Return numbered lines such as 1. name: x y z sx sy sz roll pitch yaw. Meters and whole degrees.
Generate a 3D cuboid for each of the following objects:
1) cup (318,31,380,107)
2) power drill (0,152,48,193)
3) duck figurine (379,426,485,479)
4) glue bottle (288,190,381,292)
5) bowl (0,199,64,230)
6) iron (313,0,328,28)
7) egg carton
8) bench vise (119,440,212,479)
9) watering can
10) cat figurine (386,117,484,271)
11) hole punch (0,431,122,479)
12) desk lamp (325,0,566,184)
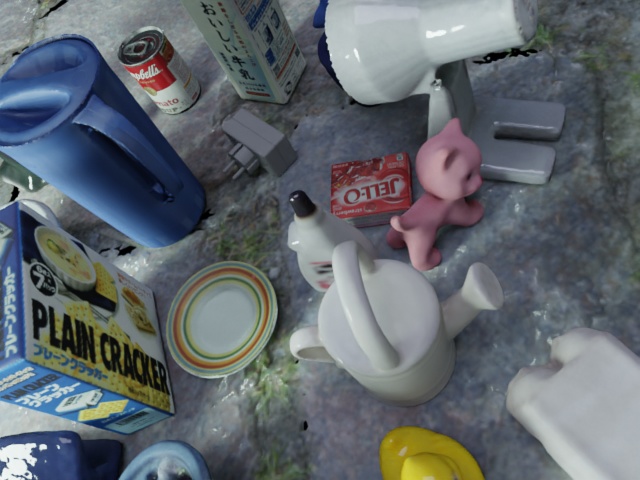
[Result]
1. cup: 0.065 -0.201 0.666 0.117 0.095 0.092 11 68 25
2. power drill: -0.461 -0.155 0.763 0.228 0.209 0.076 20 71 28
3. duck figurine: 0.086 0.190 0.455 0.077 0.086 0.104 -45 58 -7
4. glue bottle: 0.005 0.002 0.533 0.078 0.173 0.037 -8 61 16
5. bowl: -0.372 0.038 0.708 0.167 0.075 0.167 -8 61 16
6. iron: 0.105 -0.345 0.701 0.257 0.142 0.118 -5 62 17
7. egg carton: 0.226 0.142 0.440 0.107 0.070 0.150 -41 57 -5
8. bench vise: -0.102 0.209 0.433 0.207 0.220 0.121 -10 60 15
9. watering can: 0.057 0.062 0.469 0.173 0.194 0.100 -35 57 -1
10. cat figurine: 0.112 -0.049 0.554 0.067 0.118 0.128 37 80 32
11. hole punch: -0.257 0.238 0.550 0.108 0.091 0.101 -10 60 15
12. desk lamp: 0.128 -0.163 0.552 0.202 0.214 0.118 10 67 24
